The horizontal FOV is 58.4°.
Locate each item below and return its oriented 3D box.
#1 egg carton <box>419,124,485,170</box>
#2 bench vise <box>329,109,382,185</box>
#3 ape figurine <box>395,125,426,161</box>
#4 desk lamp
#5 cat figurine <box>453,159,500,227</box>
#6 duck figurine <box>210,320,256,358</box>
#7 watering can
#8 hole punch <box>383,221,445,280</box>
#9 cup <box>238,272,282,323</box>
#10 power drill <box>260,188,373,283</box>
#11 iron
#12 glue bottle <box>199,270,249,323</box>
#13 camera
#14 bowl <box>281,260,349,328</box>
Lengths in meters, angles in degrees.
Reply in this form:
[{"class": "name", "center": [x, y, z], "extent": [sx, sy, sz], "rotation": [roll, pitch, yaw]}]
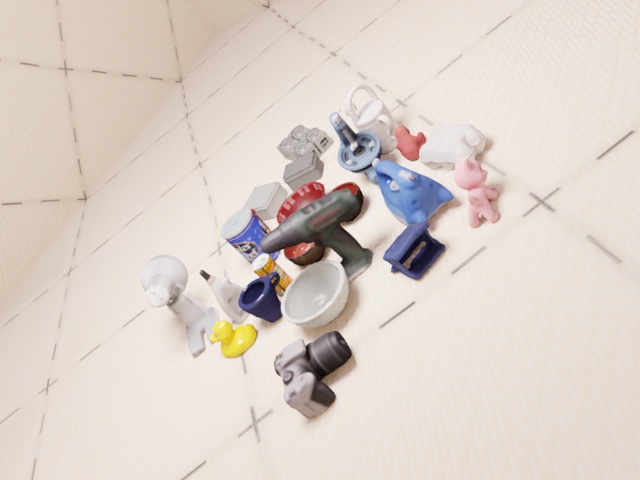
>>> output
[{"class": "egg carton", "center": [0.305, -0.214, 1.329], "extent": [0.149, 0.070, 0.107], "rotation": [9, 58, 51]}, {"class": "bench vise", "center": [0.071, -0.247, 1.475], "extent": [0.121, 0.220, 0.206], "rotation": [-48, 33, -10]}, {"class": "ape figurine", "center": [0.221, -0.251, 1.441], "extent": [0.077, 0.092, 0.076], "rotation": [-12, 43, 38]}, {"class": "desk lamp", "center": [-0.362, 0.155, 1.463], "extent": [0.118, 0.214, 0.202], "rotation": [-40, 32, 3]}, {"class": "cat figurine", "center": [0.308, -0.109, 1.156], "extent": [0.067, 0.118, 0.128], "rotation": [-21, 38, 30]}, {"class": "duck figurine", "center": [-0.209, 0.220, 1.344], "extent": [0.104, 0.086, 0.077], "rotation": [-31, 34, 17]}, {"class": "watering can", "center": [0.130, -0.330, 1.535], "extent": [0.172, 0.195, 0.101], "rotation": [-1, 50, 46]}, {"class": "hole punch", "center": [0.180, 0.014, 1.172], "extent": [0.109, 0.091, 0.100], "rotation": [-48, 33, -10]}, {"class": "cup", "center": [-0.120, 0.138, 1.338], "extent": [0.118, 0.095, 0.091], "rotation": [-48, 33, -10]}, {"class": "power drill", "center": [0.011, 0.004, 1.250], "extent": [0.229, 0.209, 0.075], "rotation": [-41, 32, 1]}, {"class": "iron", "center": [0.178, -0.130, 1.296], "extent": [0.119, 0.142, 0.257], "rotation": [-44, 32, -3]}, {"class": "glue bottle", "center": [-0.232, 0.127, 1.397], "extent": [0.037, 0.174, 0.078], "rotation": [12, 60, 52]}, {"class": "camera", "center": [-0.011, 0.239, 1.097], "extent": [0.136, 0.101, 0.143], "rotation": [-35, 33, 11]}, {"class": "bowl", "center": [0.002, 0.129, 1.239], "extent": [0.167, 0.075, 0.167], "rotation": [-27, 35, 22]}]
